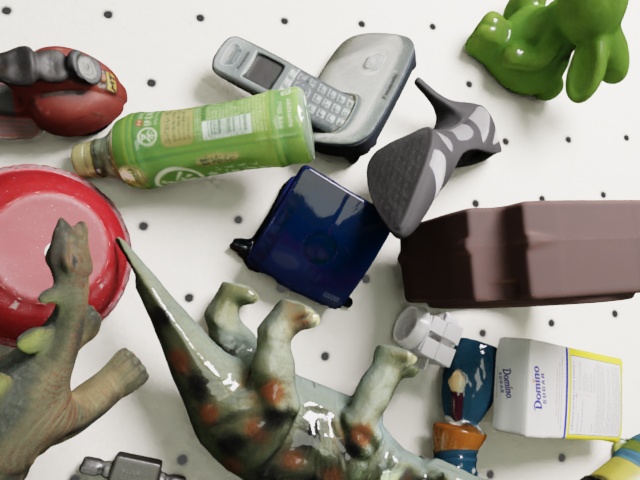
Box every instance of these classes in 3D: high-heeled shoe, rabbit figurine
[{"bbox_3d":[0.130,-0.065,0.547,0.145,0.086,0.249,38,50,-25],"label":"high-heeled shoe"},{"bbox_3d":[0.269,-0.229,0.599,0.121,0.170,0.159,-30,89,-18],"label":"rabbit figurine"}]

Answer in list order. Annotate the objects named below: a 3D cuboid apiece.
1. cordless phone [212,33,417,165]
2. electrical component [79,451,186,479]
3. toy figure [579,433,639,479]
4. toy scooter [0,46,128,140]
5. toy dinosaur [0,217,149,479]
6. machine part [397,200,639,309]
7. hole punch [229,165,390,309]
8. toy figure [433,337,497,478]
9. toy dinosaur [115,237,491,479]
[{"bbox_3d":[-0.006,-0.177,0.562,0.184,0.088,0.146,28,74,-5],"label":"cordless phone"},{"bbox_3d":[-0.169,0.224,0.474,0.094,0.021,0.063,17,76,-13],"label":"electrical component"},{"bbox_3d":[0.339,0.267,0.580,0.180,0.082,0.089,-37,81,-14],"label":"toy figure"},{"bbox_3d":[-0.261,-0.133,0.453,0.184,0.135,0.075,-7,81,-18],"label":"toy scooter"},{"bbox_3d":[-0.260,0.188,0.362,0.105,0.198,0.471,34,107,17],"label":"toy dinosaur"},{"bbox_3d":[0.193,0.019,0.517,0.201,0.201,0.087,-1,83,-17],"label":"machine part"},{"bbox_3d":[-0.001,-0.002,0.529,0.142,0.092,0.116,29,78,-13],"label":"hole punch"},{"bbox_3d":[0.149,0.180,0.553,0.064,0.058,0.154,19,77,-13],"label":"toy figure"},{"bbox_3d":[-0.026,0.160,0.482,0.405,0.131,0.192,23,74,-4],"label":"toy dinosaur"}]
